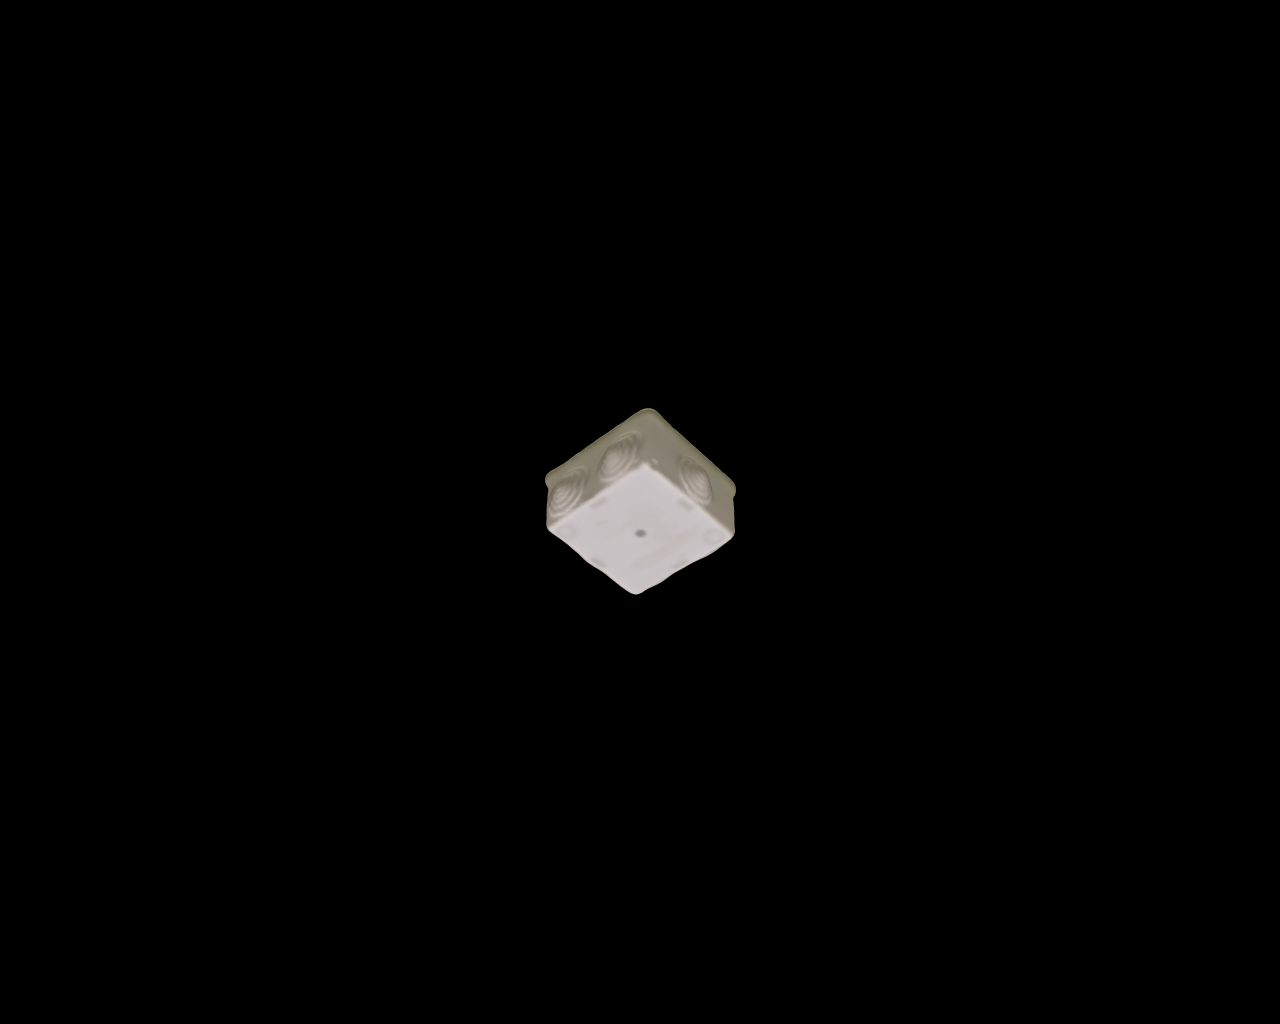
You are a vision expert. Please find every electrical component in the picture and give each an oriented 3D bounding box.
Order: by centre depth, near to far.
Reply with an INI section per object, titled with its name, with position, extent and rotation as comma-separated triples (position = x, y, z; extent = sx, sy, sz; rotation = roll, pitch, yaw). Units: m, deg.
[electrical component]
position = 0.001, -0.003, 0.650
extent = 0.099, 0.048, 0.099
rotation = -32, -54, 27
